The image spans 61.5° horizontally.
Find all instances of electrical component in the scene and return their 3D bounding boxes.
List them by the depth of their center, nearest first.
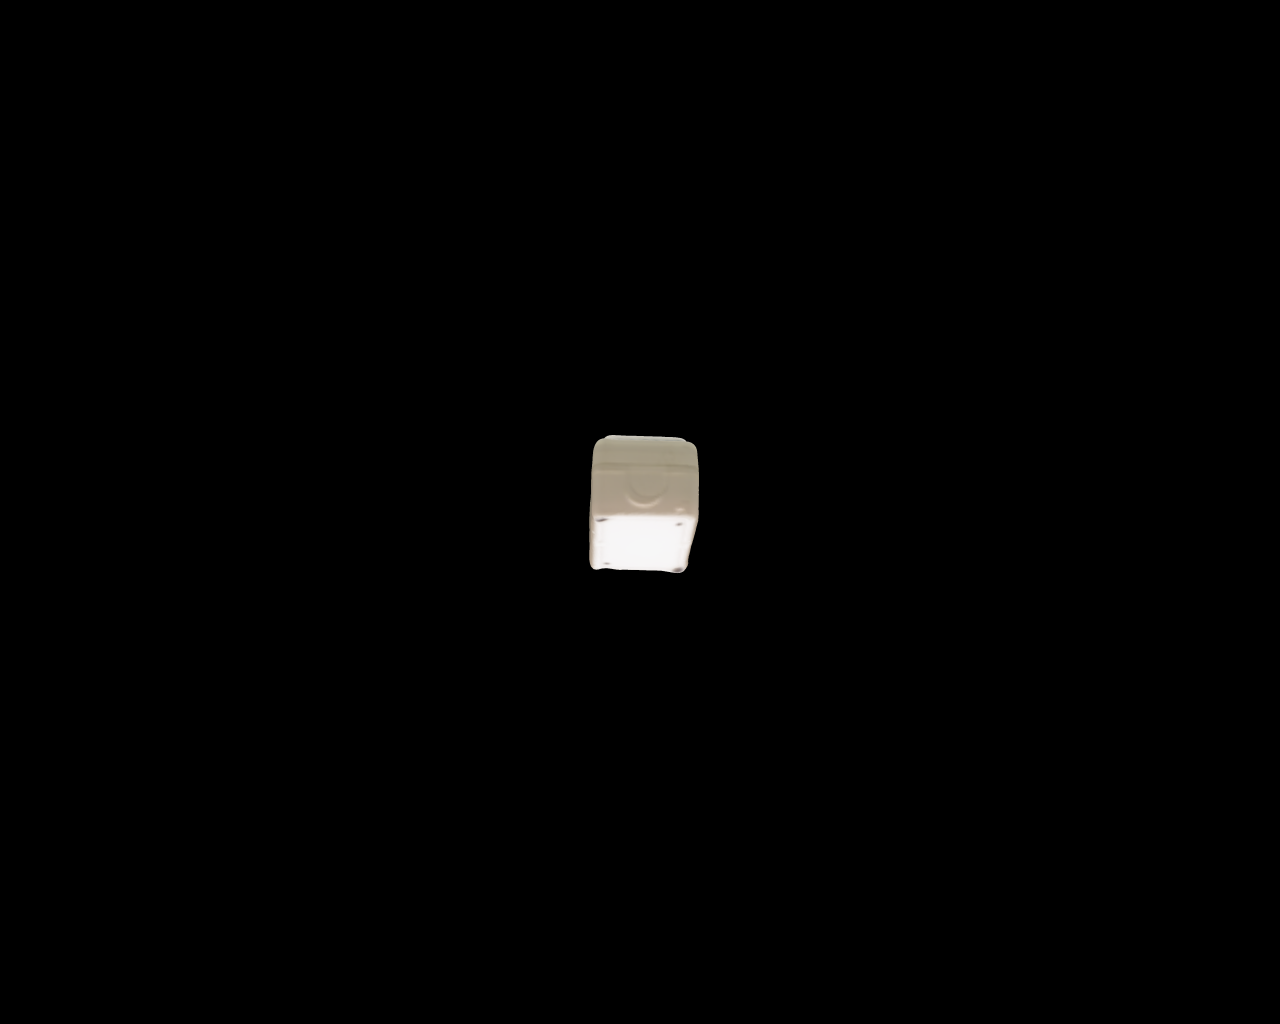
[{"bbox_3d":[0.001,-0.003,0.650,0.062,0.061,0.096,2,-27,-3],"label":"electrical component"}]
